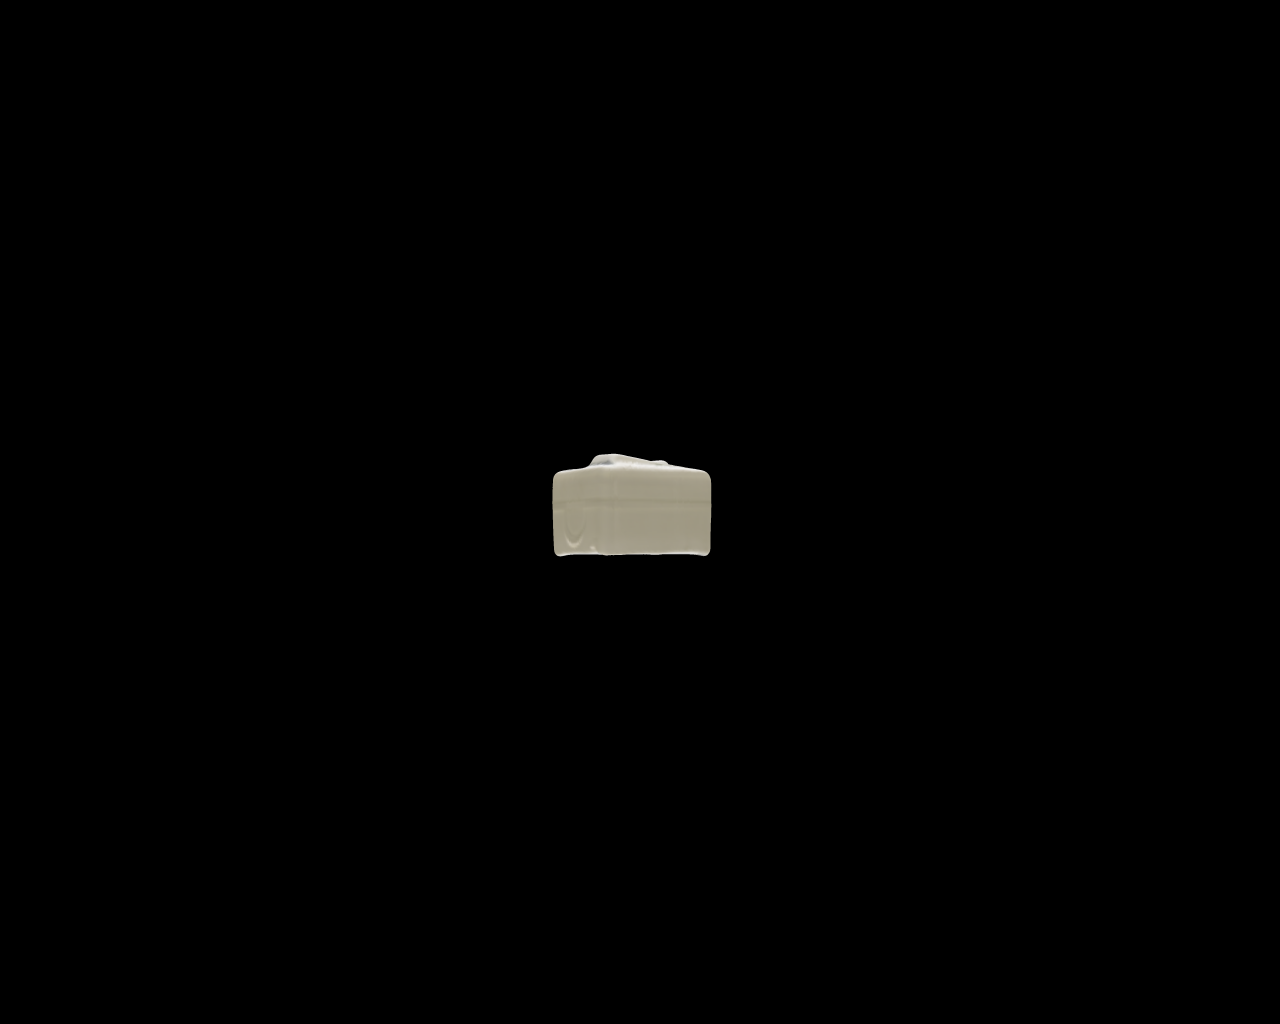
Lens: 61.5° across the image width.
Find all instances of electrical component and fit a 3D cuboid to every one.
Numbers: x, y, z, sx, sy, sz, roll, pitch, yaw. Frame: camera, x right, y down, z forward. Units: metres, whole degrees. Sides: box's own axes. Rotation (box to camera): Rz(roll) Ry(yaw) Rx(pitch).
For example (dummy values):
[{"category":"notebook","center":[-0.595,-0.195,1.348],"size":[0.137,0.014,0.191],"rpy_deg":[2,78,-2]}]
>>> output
[{"category":"electrical component","center":[0.001,-0.003,0.650],"size":[0.096,0.061,0.061],"rpy_deg":[1,-2,-34]}]
